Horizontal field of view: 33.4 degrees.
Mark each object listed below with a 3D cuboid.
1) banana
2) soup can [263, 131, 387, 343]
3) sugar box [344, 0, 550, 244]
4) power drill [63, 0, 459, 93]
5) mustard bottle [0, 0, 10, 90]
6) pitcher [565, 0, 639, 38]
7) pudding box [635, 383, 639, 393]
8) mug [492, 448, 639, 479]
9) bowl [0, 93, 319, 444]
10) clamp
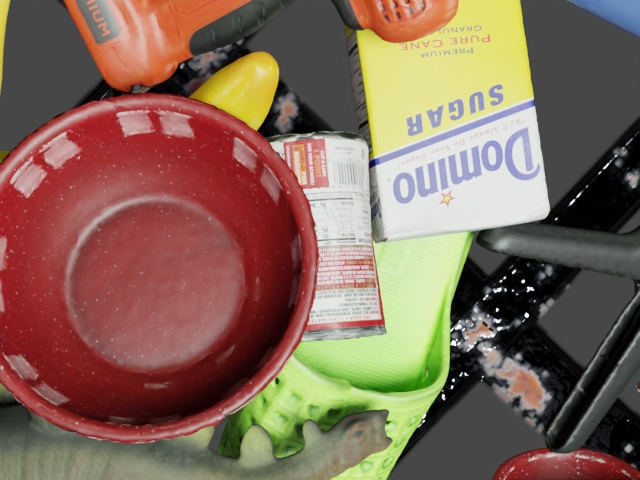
[{"bbox_3d":[-0.098,-0.046,0.553,0.198,0.069,0.037,-13,63,22],"label":"banana"},{"bbox_3d":[-0.004,0.001,0.549,0.068,0.068,0.102,-4,84,-8],"label":"soup can"},{"bbox_3d":[0.064,-0.091,0.574,0.093,0.048,0.176,-9,87,-7],"label":"sugar box"},{"bbox_3d":[-0.044,-0.162,0.515,0.188,0.057,0.184,-16,109,23],"label":"power drill"},{"bbox_3d":[-0.196,-0.091,0.528,0.096,0.058,0.192,16,99,33],"label":"mustard bottle"},{"bbox_3d":[0.248,-0.151,0.577,0.242,0.149,0.145,21,115,-10],"label":"pitcher"},{"bbox_3d":[0.272,0.094,0.674,0.113,0.039,0.090,-40,105,0],"label":"pudding box"},{"bbox_3d":[0.162,0.182,0.657,0.117,0.093,0.081,-16,112,-33],"label":"mug"},{"bbox_3d":[-0.081,0.015,0.503,0.162,0.055,0.162,0,76,0],"label":"bowl"},{"bbox_3d":[0.204,0.033,0.648,0.210,0.036,0.164,-19,114,-9],"label":"clamp"}]
